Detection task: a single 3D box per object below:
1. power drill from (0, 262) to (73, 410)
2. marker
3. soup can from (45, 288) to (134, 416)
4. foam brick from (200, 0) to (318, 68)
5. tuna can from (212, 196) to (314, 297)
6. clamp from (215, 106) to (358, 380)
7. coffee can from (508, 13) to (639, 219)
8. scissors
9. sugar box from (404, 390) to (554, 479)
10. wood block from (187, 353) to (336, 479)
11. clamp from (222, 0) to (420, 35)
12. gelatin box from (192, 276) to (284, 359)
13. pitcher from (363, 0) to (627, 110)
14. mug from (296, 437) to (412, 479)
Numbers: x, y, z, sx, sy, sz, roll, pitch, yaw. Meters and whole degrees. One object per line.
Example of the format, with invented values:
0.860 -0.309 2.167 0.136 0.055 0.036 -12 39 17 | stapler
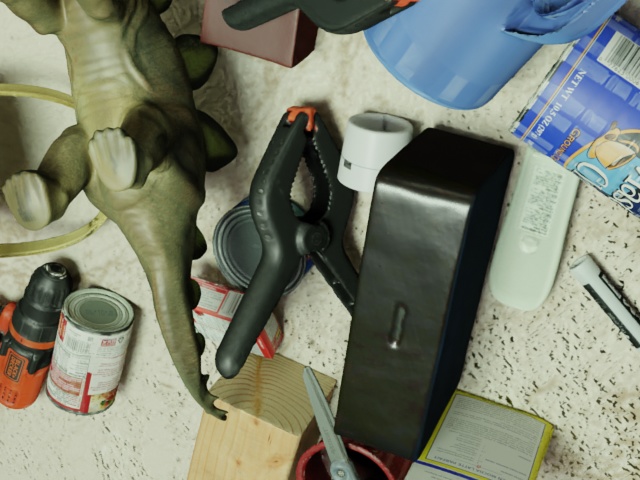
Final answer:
-0.334 0.060 1.039 0.188 0.057 0.185 32 123 8 | power drill
0.233 0.062 0.807 0.020 0.020 0.121 -37 95 33 | marker
-0.216 0.105 1.002 0.068 0.068 0.102 25 121 11 | soup can
-0.043 -0.169 0.801 0.078 0.051 0.053 19 119 15 | foam brick
-0.045 0.005 0.896 0.086 0.033 0.086 10 118 20 | tuna can
-0.006 0.001 0.844 0.036 0.164 0.210 12 99 50 | clamp
0.211 -0.075 0.701 0.140 0.102 0.103 35 123 5 | coffee can
0.007 0.200 0.877 0.096 0.016 0.201 -27 101 30 | scissors
0.118 0.188 0.826 0.093 0.176 0.048 17 119 16 | sugar box
-0.064 0.212 0.971 0.090 0.090 0.206 23 122 13 | wood block
-0.006 -0.174 0.706 0.172 0.039 0.120 40 130 37 | clamp
-0.082 0.066 0.925 0.089 0.030 0.073 16 156 17 | gelatin box
0.133 -0.191 0.659 0.145 0.149 0.243 41 127 3 | pitcher
0.041 0.182 0.914 0.093 0.081 0.117 26 122 11 | mug
